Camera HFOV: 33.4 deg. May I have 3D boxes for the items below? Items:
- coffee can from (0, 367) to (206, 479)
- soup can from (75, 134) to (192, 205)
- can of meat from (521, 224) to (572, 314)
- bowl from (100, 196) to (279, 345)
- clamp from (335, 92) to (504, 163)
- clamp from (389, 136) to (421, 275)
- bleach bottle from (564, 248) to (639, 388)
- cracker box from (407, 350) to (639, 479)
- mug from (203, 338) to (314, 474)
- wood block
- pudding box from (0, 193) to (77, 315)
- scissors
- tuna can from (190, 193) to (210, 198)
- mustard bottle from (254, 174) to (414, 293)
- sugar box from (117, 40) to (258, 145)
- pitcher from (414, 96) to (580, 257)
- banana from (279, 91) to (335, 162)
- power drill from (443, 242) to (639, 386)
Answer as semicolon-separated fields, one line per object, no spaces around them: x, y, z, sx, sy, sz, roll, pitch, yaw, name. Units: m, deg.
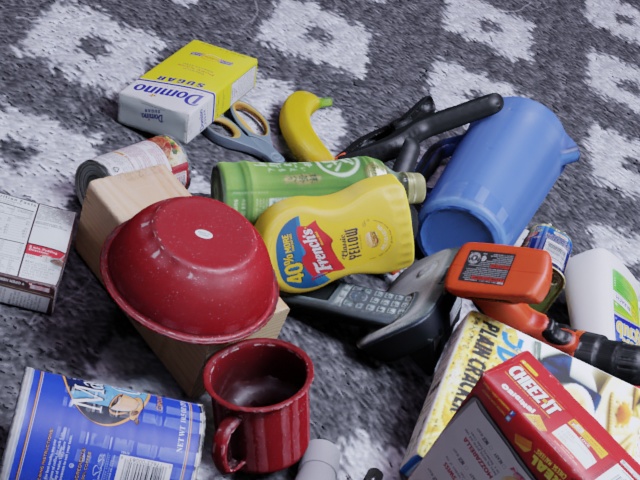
-0.169;0.162;0.821;0.140;0.103;0.103;14;40;-14;coffee can
-0.191;-0.063;1.098;0.068;0.069;0.102;42;42;21;soup can
0.233;0.042;1.177;0.057;0.102;0.083;30;36;4;can of meat
-0.105;0.012;0.920;0.162;0.055;0.162;13;41;-12;bowl
0.111;-0.131;1.295;0.209;0.165;0.036;-31;107;-27;clamp
0.075;-0.041;1.196;0.039;0.120;0.171;40;23;-48;clamp
0.311;0.131;1.138;0.102;0.068;0.250;43;36;-33;bleach bottle
0.153;0.219;0.838;0.071;0.214;0.164;-18;55;-43;cracker box
-0.055;0.149;0.898;0.093;0.081;0.117;13;37;21;mug
-0.134;0.034;0.997;0.090;0.091;0.206;-19;56;-40;wood block
-0.280;0.009;0.991;0.090;0.039;0.113;14;38;-13;pudding box
-0.072;-0.095;1.240;0.096;0.016;0.202;-6;47;-31;scissors
-0.117;-0.008;1.101;0.086;0.034;0.086;15;39;-13;tuna can
-0.007;0.001;1.045;0.191;0.096;0.058;-13;28;-7;mustard bottle
-0.153;-0.178;1.256;0.093;0.048;0.176;19;34;15;sugar box
0.192;-0.062;1.267;0.145;0.149;0.242;43;42;-3;pitcher
-0.015;-0.135;1.286;0.069;0.037;0.198;3;35;-3;banana
0.216;0.079;1.029;0.185;0.187;0.057;4;57;38;power drill
